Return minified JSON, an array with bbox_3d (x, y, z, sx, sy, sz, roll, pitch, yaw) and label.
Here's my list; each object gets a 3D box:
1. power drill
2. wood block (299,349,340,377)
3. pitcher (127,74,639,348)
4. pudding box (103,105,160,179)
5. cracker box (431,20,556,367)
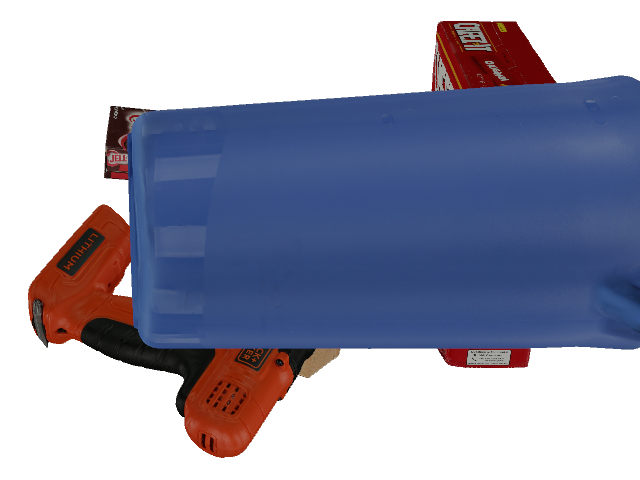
[{"bbox_3d":[-0.090,0.042,0.740,0.188,0.057,0.184,21,49,16],"label":"power drill"},{"bbox_3d":[-0.014,0.038,1.228,0.090,0.206,0.090,19,20,20],"label":"wood block"},{"bbox_3d":[0.032,-0.015,0.511,0.242,0.145,0.149,-2,-8,-9],"label":"pitcher"},{"bbox_3d":[-0.169,-0.096,1.066,0.090,0.039,0.113,5,25,-11],"label":"pudding box"},{"bbox_3d":[0.119,-0.037,0.801,0.072,0.214,0.164,-1,31,-4],"label":"cracker box"}]
